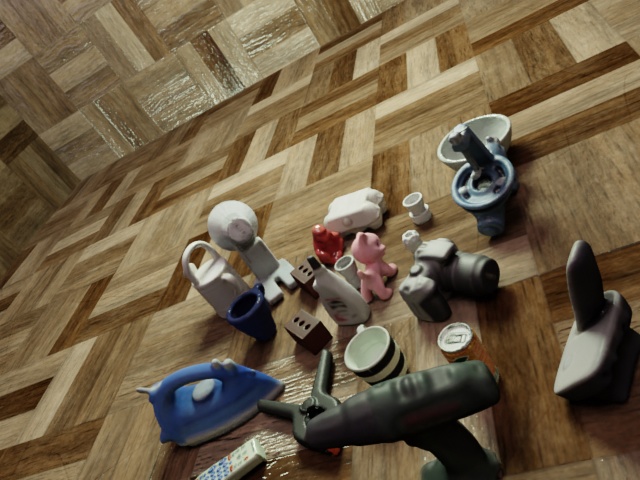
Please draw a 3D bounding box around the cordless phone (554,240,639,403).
[{"bbox_3d":[0.329,0.103,0.720,0.093,0.185,0.148,-5,41,42],"label":"cordless phone"}]

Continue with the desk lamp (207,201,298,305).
[{"bbox_3d":[-0.159,0.014,1.329,0.118,0.214,0.202,-41,30,-9],"label":"desk lamp"}]

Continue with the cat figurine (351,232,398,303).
[{"bbox_3d":[0.096,0.041,1.124,0.067,0.118,0.128,-17,34,29],"label":"cat figurine"}]

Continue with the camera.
[{"bbox_3d":[0.223,0.060,0.980,0.136,0.101,0.143,6,49,50],"label":"camera"}]

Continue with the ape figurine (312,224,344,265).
[{"bbox_3d":[0.012,0.005,1.290,0.078,0.092,0.076,-44,30,-15],"label":"ape figurine"}]

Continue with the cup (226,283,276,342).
[{"bbox_3d":[-0.131,0.158,1.212,0.091,0.095,0.118,-12,37,35],"label":"cup"}]

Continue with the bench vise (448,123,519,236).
[{"bbox_3d":[0.293,-0.142,1.080,0.121,0.220,0.207,-23,31,21],"label":"bench vise"}]

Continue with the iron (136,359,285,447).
[{"bbox_3d":[-0.209,0.279,1.069,0.258,0.142,0.118,-27,30,15],"label":"iron"}]

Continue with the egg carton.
[{"bbox_3d":[0.080,-0.060,1.337,0.150,0.070,0.107,-17,34,29],"label":"egg carton"}]

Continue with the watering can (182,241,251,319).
[{"bbox_3d":[-0.256,0.088,1.344,0.172,0.194,0.101,-17,34,29],"label":"watering can"}]

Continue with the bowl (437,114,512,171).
[{"bbox_3d":[0.347,-0.198,1.254,0.167,0.075,0.167,-26,31,17],"label":"bowl"}]

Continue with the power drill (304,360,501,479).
[{"bbox_3d":[0.125,0.244,0.703,0.229,0.209,0.075,-30,30,9],"label":"power drill"}]

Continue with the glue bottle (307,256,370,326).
[{"bbox_3d":[0.023,0.092,1.068,0.078,0.173,0.037,-15,35,32],"label":"glue bottle"}]
